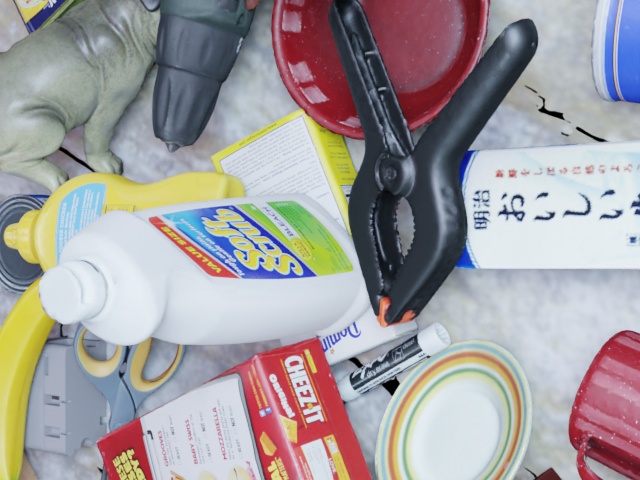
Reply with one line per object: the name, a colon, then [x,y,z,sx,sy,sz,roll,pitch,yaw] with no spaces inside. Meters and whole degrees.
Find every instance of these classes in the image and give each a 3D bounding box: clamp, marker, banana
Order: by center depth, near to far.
clamp: [0.062,-0.046,0.653,0.165,0.036,0.210,13,107,51]
marker: [0.040,0.094,0.760,0.121,0.020,0.020,-35,75,28]
banana: [-0.239,0.113,0.854,0.070,0.037,0.198,15,98,29]

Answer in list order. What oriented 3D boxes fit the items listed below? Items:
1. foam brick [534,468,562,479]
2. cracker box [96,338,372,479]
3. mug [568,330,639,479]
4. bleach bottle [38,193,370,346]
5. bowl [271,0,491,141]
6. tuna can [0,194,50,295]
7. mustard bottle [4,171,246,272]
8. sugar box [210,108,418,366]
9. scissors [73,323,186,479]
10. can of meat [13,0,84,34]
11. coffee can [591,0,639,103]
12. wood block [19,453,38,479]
foam brick: [0.134,0.187,0.677,0.051,0.078,0.053,-44,71,22]
cracker box: [-0.057,0.184,0.767,0.214,0.071,0.164,-32,75,43]
mug: [0.193,0.111,0.623,0.082,0.117,0.093,24,142,32]
bleach bottle: [-0.063,0.024,0.632,0.103,0.250,0.068,50,115,16]
bowl: [0.048,-0.147,0.726,0.162,0.055,0.162,1,92,30]
tuna can: [-0.246,0.003,0.915,0.086,0.033,0.086,1,93,30]
mustard bottle: [-0.148,-0.001,0.779,0.192,0.058,0.096,1,90,22]
sugar box: [-0.005,0.001,0.770,0.093,0.048,0.176,-25,83,29]
scissors: [-0.176,0.136,0.862,0.096,0.016,0.202,24,108,-19]
can of meat: [-0.207,-0.213,0.872,0.102,0.057,0.084,-37,72,25]
coffee can: [0.235,-0.119,0.592,0.140,0.102,0.103,13,98,29]
wood block: [-0.339,0.175,0.944,0.090,0.090,0.206,-40,72,24]
